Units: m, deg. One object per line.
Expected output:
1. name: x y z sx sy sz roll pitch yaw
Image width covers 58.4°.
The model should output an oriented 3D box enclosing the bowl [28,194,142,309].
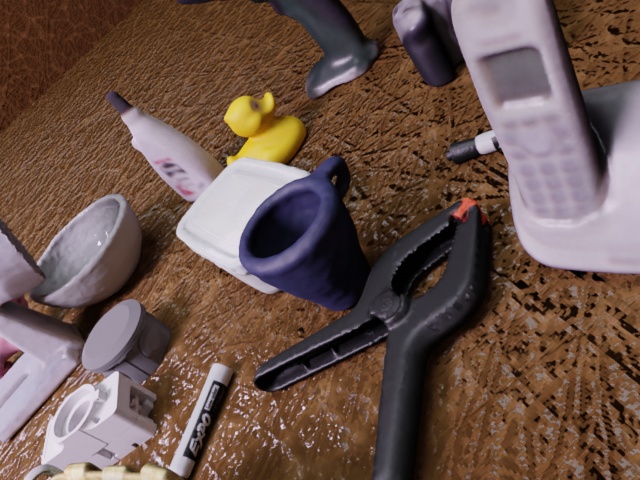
1. bowl: -0.282 0.026 0.728 0.167 0.075 0.167 -26 39 23

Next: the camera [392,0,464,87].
1. camera: 0.141 -0.209 0.535 0.143 0.101 0.136 -26 39 24

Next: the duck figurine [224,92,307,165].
1. duck figurine: -0.077 -0.126 0.676 0.104 0.086 0.077 -46 35 -4

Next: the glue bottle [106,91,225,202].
1. glue bottle: -0.192 -0.116 0.701 0.078 0.174 0.037 -11 46 37

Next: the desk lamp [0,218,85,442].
1. desk lamp: -0.370 0.082 0.635 0.203 0.214 0.117 -51 36 -10

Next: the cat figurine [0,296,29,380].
1. cat figurine: -0.417 0.111 0.734 0.067 0.118 0.128 10 61 49

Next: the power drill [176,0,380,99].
1. power drill: -0.034 -0.277 0.683 0.229 0.209 0.075 -22 41 28

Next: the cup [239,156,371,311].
1. cup: 0.004 0.002 0.455 0.091 0.095 0.118 9 60 48

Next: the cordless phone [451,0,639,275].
1. cordless phone: 0.154 -0.065 0.298 0.147 0.186 0.094 -3 51 43
